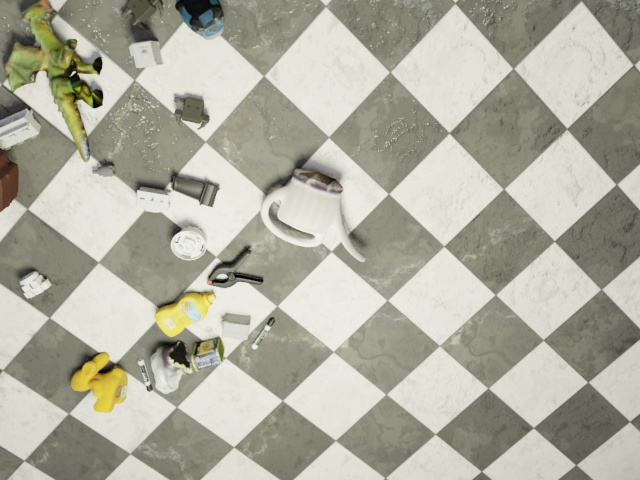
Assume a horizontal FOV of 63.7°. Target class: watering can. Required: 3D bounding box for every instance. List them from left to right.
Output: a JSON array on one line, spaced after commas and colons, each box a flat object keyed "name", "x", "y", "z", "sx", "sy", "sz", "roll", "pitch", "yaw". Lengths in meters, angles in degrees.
[{"name": "watering can", "x": 0.005, "y": -0.075, "z": 1.500, "sx": 0.347, "sy": 0.105, "sz": 0.222, "roll": 20, "pitch": 105, "yaw": -8}]

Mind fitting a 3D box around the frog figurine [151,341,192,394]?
[{"name": "frog figurine", "x": -0.487, "y": 0.413, "z": 1.619, "sx": 0.157, "sy": 0.123, "sz": 0.139, "roll": -45, "pitch": 72, "yaw": 20}]

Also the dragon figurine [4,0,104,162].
[{"name": "dragon figurine", "x": -0.719, "y": -0.424, "z": 1.370, "sx": 0.243, "sy": 0.123, "sz": 0.405, "roll": 11, "pitch": 105, "yaw": 11}]
